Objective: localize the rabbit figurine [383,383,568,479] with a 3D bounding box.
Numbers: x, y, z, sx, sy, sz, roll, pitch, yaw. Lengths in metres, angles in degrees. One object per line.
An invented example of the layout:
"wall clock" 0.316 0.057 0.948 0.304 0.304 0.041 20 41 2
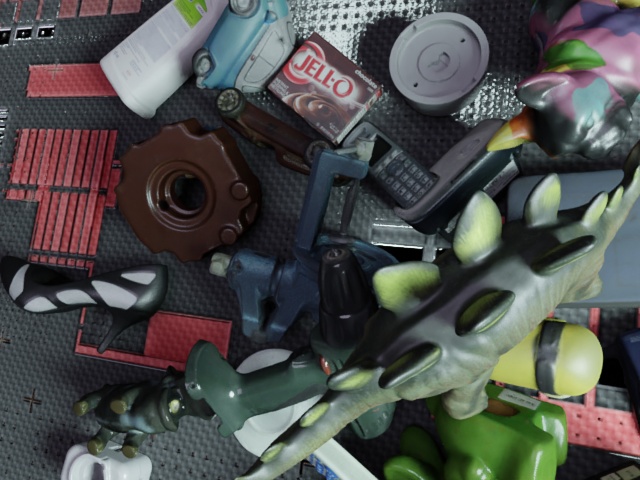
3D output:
"rabbit figurine" 0.143 0.233 0.519 0.159 0.121 0.170 12 100 23

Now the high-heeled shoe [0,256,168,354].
"high-heeled shoe" -0.321 0.043 0.722 0.249 0.086 0.145 32 89 16

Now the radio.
"radio" 0.299 0.000 0.527 0.230 0.073 0.131 -3 79 17

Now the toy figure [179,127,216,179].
"toy figure" -0.200 -0.107 0.719 0.155 0.057 0.064 -18 44 16

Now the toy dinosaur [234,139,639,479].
"toy dinosaur" 0.100 0.065 0.422 0.471 0.198 0.105 -43 59 -3

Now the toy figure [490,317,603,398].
"toy figure" 0.181 0.107 0.538 0.180 0.089 0.082 14 92 18

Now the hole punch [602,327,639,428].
"hole punch" 0.342 0.127 0.484 0.142 0.092 0.116 -16 72 19

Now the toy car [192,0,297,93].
"toy car" -0.084 -0.244 0.682 0.103 0.109 0.161 35 101 -4

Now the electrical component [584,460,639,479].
"electrical component" 0.267 0.246 0.472 0.134 0.115 0.058 -29 75 13

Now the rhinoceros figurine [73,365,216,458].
"rhinoceros figurine" -0.202 0.200 0.643 0.190 0.112 0.073 -15 93 27

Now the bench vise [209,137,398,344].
"bench vise" -0.004 0.001 0.585 0.224 0.129 0.240 19 111 13

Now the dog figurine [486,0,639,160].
"dog figurine" 0.231 -0.166 0.507 0.219 0.108 0.192 -28 67 -22

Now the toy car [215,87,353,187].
"toy car" -0.043 -0.119 0.651 0.202 0.089 0.053 34 90 19

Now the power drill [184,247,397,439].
"power drill" -0.028 0.119 0.549 0.207 0.231 0.086 -19 31 9

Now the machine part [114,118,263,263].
"machine part" -0.164 -0.059 0.663 0.179 0.056 0.179 2 106 9

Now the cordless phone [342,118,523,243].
"cordless phone" 0.119 -0.099 0.605 0.146 0.088 0.184 -45 55 7
